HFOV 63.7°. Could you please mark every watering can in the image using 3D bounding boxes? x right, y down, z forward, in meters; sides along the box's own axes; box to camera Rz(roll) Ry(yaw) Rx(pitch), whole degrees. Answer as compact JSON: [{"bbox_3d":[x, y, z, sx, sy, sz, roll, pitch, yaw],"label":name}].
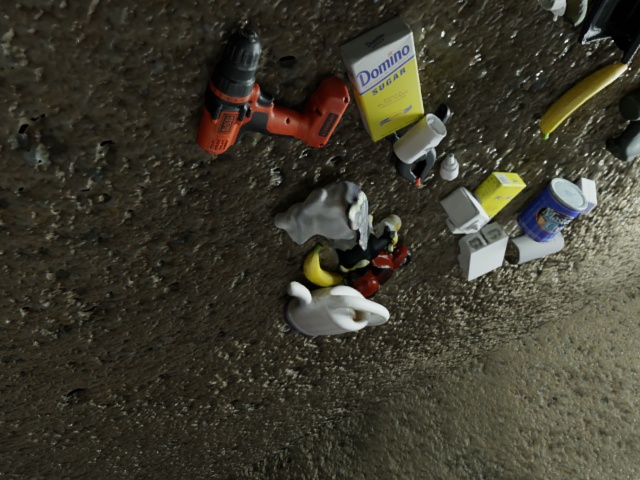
[{"bbox_3d":[0.000,0.151,1.161,0.222,0.106,0.345,-18,151,42],"label":"watering can"}]

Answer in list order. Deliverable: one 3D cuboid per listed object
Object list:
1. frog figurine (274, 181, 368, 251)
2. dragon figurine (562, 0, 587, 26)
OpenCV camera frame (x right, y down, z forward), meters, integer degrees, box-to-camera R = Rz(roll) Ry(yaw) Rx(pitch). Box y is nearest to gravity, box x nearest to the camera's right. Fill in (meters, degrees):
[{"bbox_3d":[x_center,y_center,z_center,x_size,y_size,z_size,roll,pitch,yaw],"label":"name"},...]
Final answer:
[{"bbox_3d":[0.003,-0.047,0.933,0.159,0.124,0.136,5,167,21],"label":"frog figurine"},{"bbox_3d":[0.311,-0.391,0.561,0.239,0.124,0.409,-40,150,28],"label":"dragon figurine"}]
